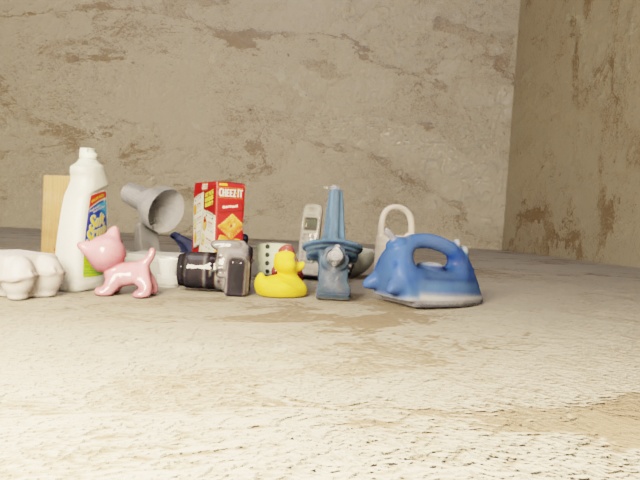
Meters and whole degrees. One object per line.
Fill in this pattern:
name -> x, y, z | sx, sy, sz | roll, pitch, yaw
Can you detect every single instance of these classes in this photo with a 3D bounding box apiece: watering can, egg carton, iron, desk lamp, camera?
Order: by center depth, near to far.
egg carton -> -0.491, 0.053, 0.917 | 0.149, 0.069, 0.107 | 5, 3, 28
iron -> 0.214, 0.052, 1.087 | 0.259, 0.141, 0.118 | 2, 3, -29
camera -> -0.198, 0.047, 1.092 | 0.137, 0.101, 0.143 | 3, 3, -6
watering can -> 0.187, 0.011, 1.379 | 0.101, 0.194, 0.172 | 1, 3, -37
desk lamp -> -0.468, -0.044, 1.525 | 0.202, 0.213, 0.118 | 5, 3, 32

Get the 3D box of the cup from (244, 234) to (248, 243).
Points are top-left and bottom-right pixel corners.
cup -> -0.231, 0.029, 1.533 | 0.092, 0.095, 0.117 | 1, 4, -44

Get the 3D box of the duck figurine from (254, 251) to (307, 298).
duck figurine -> -0.072, 0.063, 1.081 | 0.105, 0.086, 0.077 | 2, 3, -29

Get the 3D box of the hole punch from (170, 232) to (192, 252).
hole punch -> -0.343, 0.026, 1.508 | 0.101, 0.091, 0.108 | 2, 3, -26

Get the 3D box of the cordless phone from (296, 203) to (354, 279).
cordless phone -> 0.013, 0.005, 1.389 | 0.147, 0.185, 0.094 | 4, 3, 12

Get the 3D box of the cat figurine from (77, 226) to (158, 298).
cat figurine -> -0.342, 0.035, 0.975 | 0.128, 0.118, 0.067 | 3, 3, -4

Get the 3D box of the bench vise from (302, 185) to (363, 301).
bench vise -> 0.038, 0.001, 1.107 | 0.122, 0.220, 0.207 | 2, 3, -20

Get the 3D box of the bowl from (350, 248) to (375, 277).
bowl -> 0.067, 0.058, 1.518 | 0.167, 0.075, 0.167 | 3, 3, 0

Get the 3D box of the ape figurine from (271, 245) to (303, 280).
ape figurine -> -0.070, 0.055, 1.194 | 0.075, 0.092, 0.078 | 6, 4, 45
